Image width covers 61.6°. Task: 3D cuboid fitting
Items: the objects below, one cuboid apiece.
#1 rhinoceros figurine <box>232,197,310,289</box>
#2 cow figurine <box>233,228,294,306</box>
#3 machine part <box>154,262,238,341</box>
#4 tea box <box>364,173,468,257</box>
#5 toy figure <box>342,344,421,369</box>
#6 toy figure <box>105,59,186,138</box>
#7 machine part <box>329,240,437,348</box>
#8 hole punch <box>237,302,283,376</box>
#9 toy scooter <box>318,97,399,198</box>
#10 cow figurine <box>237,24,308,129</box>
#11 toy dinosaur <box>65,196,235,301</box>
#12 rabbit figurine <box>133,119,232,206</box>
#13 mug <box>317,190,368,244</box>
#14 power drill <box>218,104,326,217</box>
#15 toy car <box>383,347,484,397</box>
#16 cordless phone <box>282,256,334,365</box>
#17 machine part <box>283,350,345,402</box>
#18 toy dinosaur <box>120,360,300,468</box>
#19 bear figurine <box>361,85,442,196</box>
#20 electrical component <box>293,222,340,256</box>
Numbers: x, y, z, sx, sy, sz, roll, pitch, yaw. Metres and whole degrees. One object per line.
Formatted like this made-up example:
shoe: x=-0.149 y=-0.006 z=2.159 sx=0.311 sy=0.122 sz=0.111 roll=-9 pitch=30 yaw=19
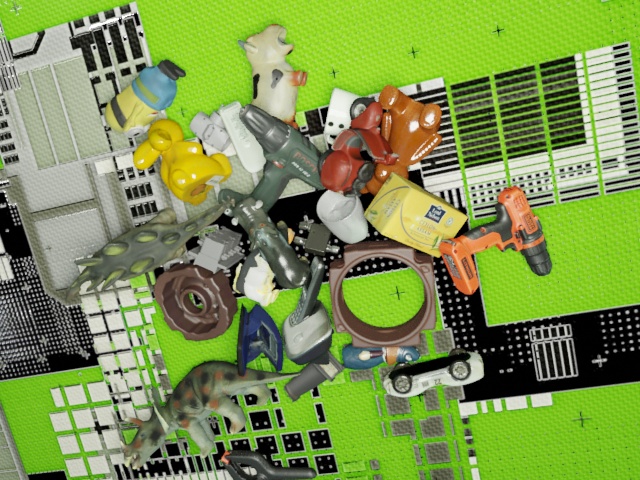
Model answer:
rhinoceros figurine: x=-0.093 y=0.008 z=0.985 sx=0.073 sy=0.112 sz=0.190 roll=-31 pitch=97 yaw=12
cow figurine: x=-0.114 y=0.043 z=1.085 sx=0.098 sy=0.068 sz=0.167 roll=22 pitch=104 yaw=11
machine part: x=-0.255 y=0.125 z=1.114 sx=0.180 sy=0.056 sz=0.179 roll=8 pitch=112 yaw=19
tea box: x=0.174 y=-0.042 z=0.967 sx=0.169 sy=0.068 sz=0.098 roll=18 pitch=112 yaw=-38
toy figure: x=0.123 y=0.229 z=1.083 sx=0.155 sy=0.064 sz=0.057 roll=-9 pitch=105 yaw=9
toy figure: x=-0.342 y=-0.277 z=1.047 sx=0.180 sy=0.082 sz=0.089 roll=-43 pitch=74 yaw=22
machine part: x=0.123 y=0.104 z=1.046 sx=0.201 sy=0.087 sz=0.201 roll=-4 pitch=103 yaw=10
hole punch: x=-0.121 y=0.200 z=1.083 sx=0.092 sy=0.116 sz=0.142 roll=-4 pitch=134 yaw=-4
toy scooter: x=0.071 y=-0.140 z=0.918 sx=0.135 sy=0.075 sz=0.183 roll=53 pitch=127 yaw=35
cow figurine: x=-0.092 y=-0.298 z=0.999 sx=0.127 sy=0.085 sz=0.194 roll=11 pitch=108 yaw=6
toy dinosaur: x=-0.340 y=0.017 z=1.049 sx=0.471 sy=0.198 sz=0.105 roll=-29 pitch=99 yaw=16
rabbit figurine: x=-0.283 y=-0.160 z=1.039 sx=0.122 sy=0.162 sz=0.173 roll=-37 pitch=76 yaw=27
mug: x=0.046 y=-0.048 z=1.024 sx=0.081 sy=0.110 sz=0.107 roll=-29 pitch=139 yaw=6
power drill: x=-0.103 y=-0.129 z=0.997 sx=0.232 sy=0.086 sz=0.207 roll=24 pitch=119 yaw=-37
toy car: x=0.223 y=0.266 z=1.068 sx=0.202 sy=0.073 sz=0.056 roll=-18 pitch=98 yaw=13
cordless phone: x=-0.011 y=0.135 z=1.039 sx=0.089 sy=0.147 sz=0.184 roll=10 pitch=111 yaw=-13
machine part: x=-0.018 y=0.287 z=1.135 sx=0.084 sy=0.039 sz=0.139 roll=44 pitch=104 yaw=-10
toy dinosaur: x=-0.244 y=0.333 z=1.148 sx=0.405 sy=0.131 sz=0.192 roll=-41 pitch=93 yaw=9
bear figurine: x=0.134 y=-0.159 z=0.968 sx=0.120 sy=0.132 sz=0.195 roll=33 pitch=101 yaw=18
electrical component: x=-0.002 y=-0.003 z=1.061 sx=0.094 sy=0.021 sz=0.063 roll=14 pitch=64 yaw=12
